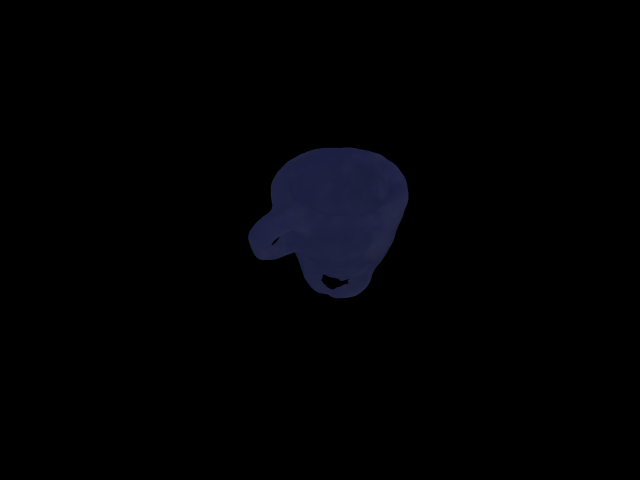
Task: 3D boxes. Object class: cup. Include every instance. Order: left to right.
[{"bbox_3d":[0.004,0.001,0.400,0.118,0.095,0.091,-31,50,-30],"label":"cup"}]
